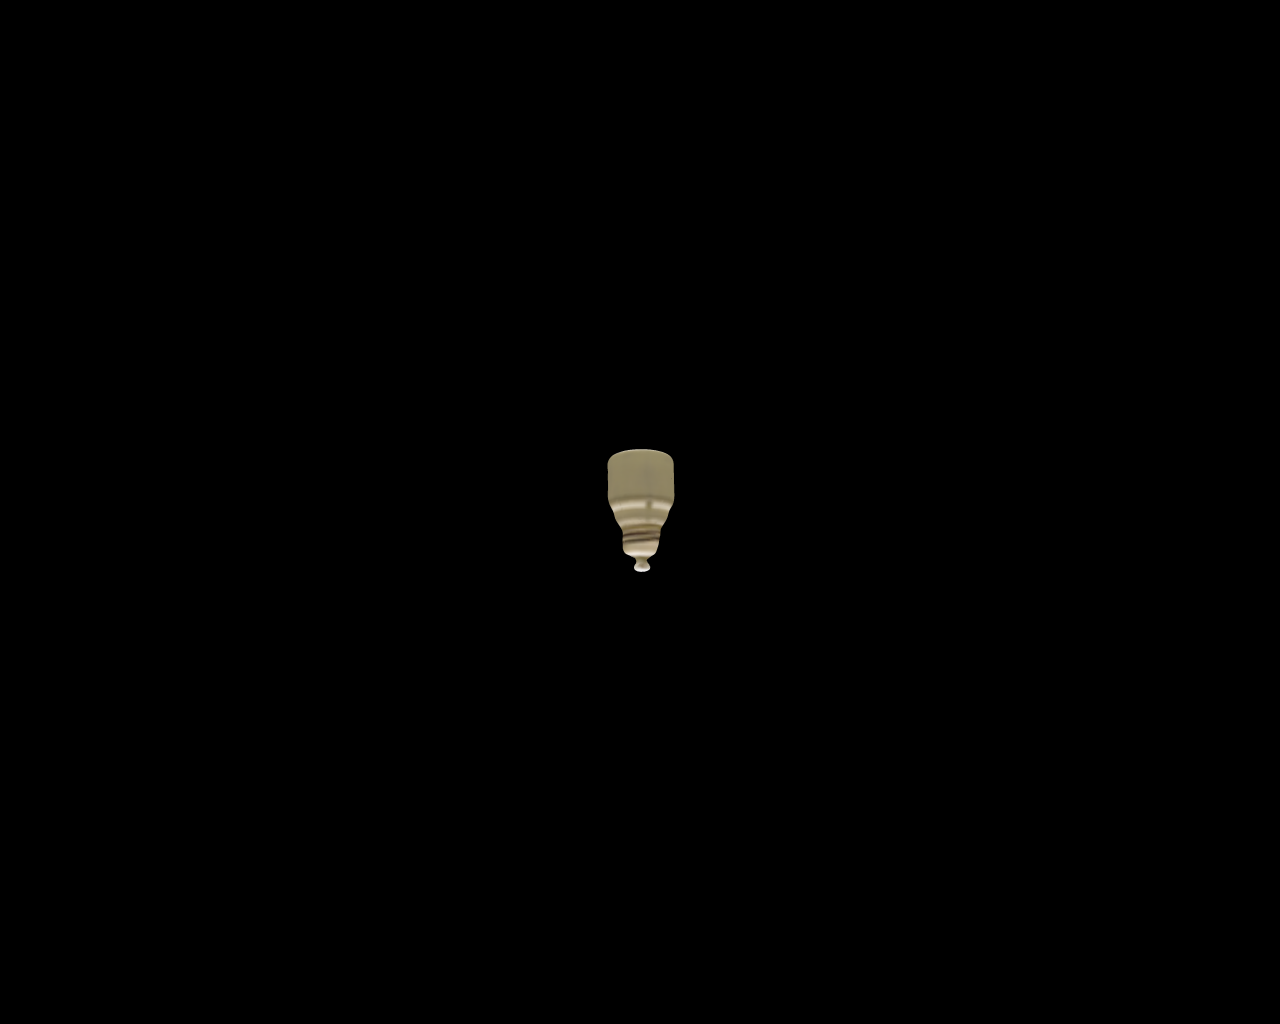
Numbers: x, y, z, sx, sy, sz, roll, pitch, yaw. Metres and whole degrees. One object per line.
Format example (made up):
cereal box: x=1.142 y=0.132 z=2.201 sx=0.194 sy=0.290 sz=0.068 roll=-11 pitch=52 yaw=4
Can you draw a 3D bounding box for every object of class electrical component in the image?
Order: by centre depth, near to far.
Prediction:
electrical component: x=0.001 y=-0.003 z=0.650 sx=0.040 sy=0.078 sz=0.040 roll=0 pitch=-11 yaw=0
